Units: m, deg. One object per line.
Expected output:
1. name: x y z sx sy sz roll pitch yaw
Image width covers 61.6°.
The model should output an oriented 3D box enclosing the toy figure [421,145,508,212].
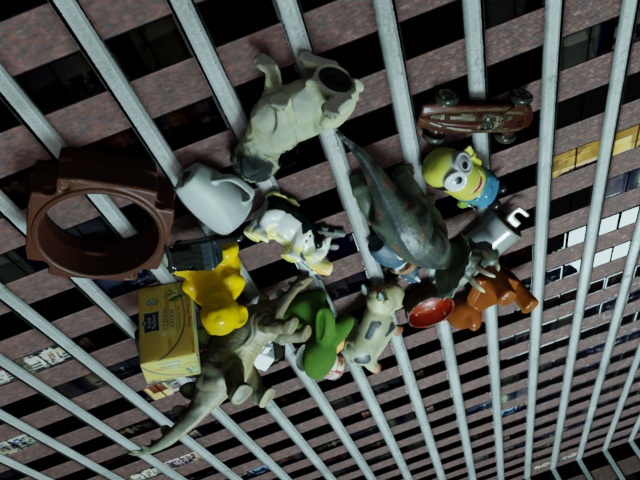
1. toy figure: 0.255 -0.104 0.951 0.180 0.082 0.089 17 163 -42

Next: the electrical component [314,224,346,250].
1. electrical component: -0.002 -0.003 1.008 0.094 0.021 0.063 6 132 -23

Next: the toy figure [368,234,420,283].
1. toy figure: 0.156 0.040 1.077 0.058 0.064 0.154 -48 131 8

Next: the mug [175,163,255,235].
1. mug: -0.163 -0.070 0.833 0.110 0.081 0.107 -18 136 40

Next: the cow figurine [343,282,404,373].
1. cow figurine: 0.116 0.176 1.155 0.127 0.086 0.195 36 83 -41

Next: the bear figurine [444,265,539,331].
1. bear figurine: 0.369 0.152 1.222 0.120 0.132 0.195 23 117 -32

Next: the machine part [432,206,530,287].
1. machine part: 0.323 0.019 1.103 0.079 0.079 0.243 21 125 -35

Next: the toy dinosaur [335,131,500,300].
1. toy dinosaur: 0.162 -0.019 0.926 0.131 0.192 0.404 -42 133 21

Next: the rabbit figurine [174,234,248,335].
1. rabbit figurine: -0.185 0.101 0.942 0.122 0.173 0.162 -13 133 -12

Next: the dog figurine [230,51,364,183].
1. dog figurine: -0.038 -0.164 0.791 0.172 0.121 0.190 2 147 -17

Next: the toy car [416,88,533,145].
1. toy car: 0.257 -0.199 0.878 0.202 0.053 0.089 -4 139 -17

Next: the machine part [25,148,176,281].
1. machine part: -0.333 -0.031 0.819 0.201 0.087 0.200 6 131 -26

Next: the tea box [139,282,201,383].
1. tea box: -0.274 0.163 0.975 0.098 0.170 0.068 -10 138 -12

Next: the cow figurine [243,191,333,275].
1. cow figurine: -0.038 -0.009 0.928 0.167 0.068 0.098 32 78 -20

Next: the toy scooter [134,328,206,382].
1. toy scooter: -0.294 0.221 1.099 0.135 0.075 0.183 -13 139 -10

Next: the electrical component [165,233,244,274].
1. electrical component: -0.181 0.019 0.868 0.119 0.075 0.047 -7 100 0

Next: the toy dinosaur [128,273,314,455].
1. toy dinosaur: -0.173 0.236 1.022 0.471 0.199 0.104 -51 139 -17

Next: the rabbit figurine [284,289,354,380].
1. rabbit figurine: 0.000 0.198 1.105 0.121 0.170 0.159 22 125 -36

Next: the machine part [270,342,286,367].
1. machine part: -0.131 0.237 1.199 0.084 0.039 0.138 -39 132 10
